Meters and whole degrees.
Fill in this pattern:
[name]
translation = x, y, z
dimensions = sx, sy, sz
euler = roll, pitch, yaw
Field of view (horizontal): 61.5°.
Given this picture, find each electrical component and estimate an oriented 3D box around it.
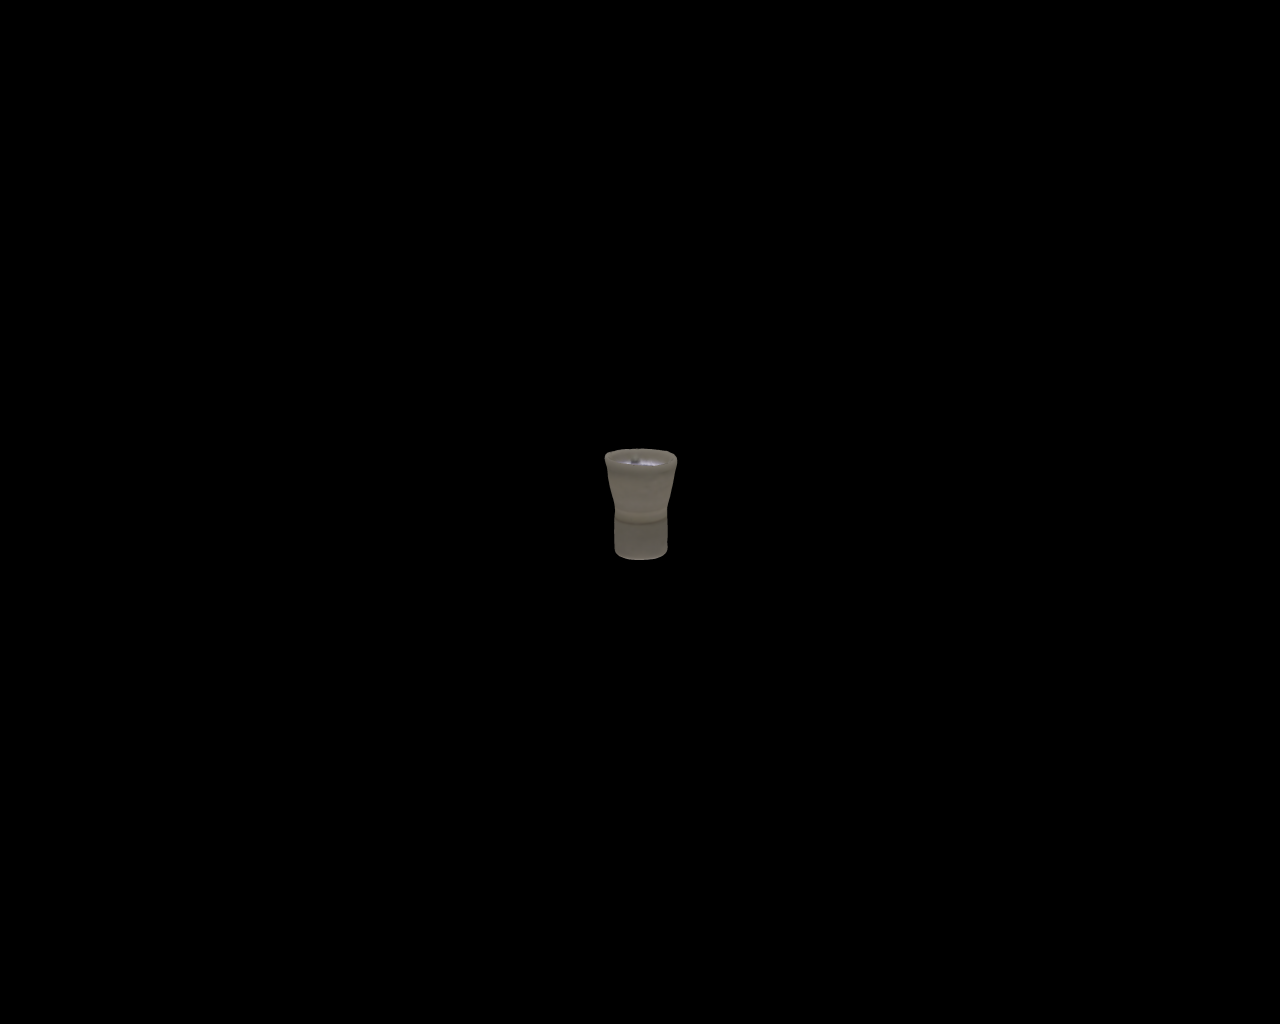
[electrical component]
translation = 0.001, -0.003, 0.650
dimensions = 0.044, 0.065, 0.044
euler = 0, 16, 0
